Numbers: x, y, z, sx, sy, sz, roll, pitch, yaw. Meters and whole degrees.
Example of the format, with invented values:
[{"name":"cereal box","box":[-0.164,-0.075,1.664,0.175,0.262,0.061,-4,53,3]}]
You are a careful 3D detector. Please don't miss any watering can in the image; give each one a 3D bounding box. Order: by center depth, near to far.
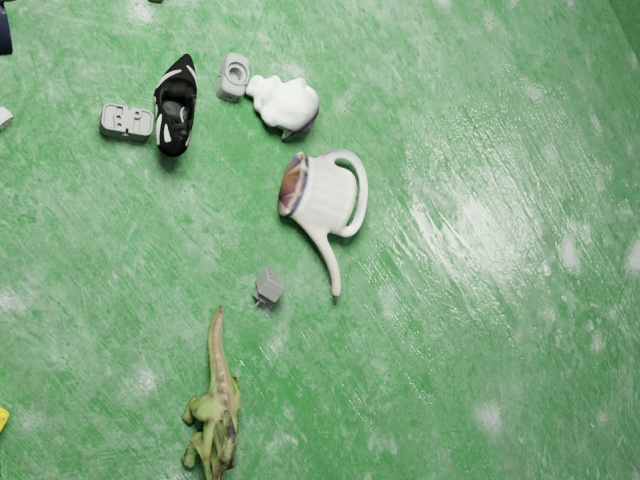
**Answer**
[{"name":"watering can","box":[0.004,-0.060,1.190,0.223,0.103,0.352,19,74,-24]}]

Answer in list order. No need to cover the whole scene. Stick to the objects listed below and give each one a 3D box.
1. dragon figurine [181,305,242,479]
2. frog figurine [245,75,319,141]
[{"name":"dragon figurine","box":[-0.182,0.338,0.969,0.122,0.242,0.412,1,85,-23]},{"name":"frog figurine","box":[-0.083,-0.320,1.174,0.138,0.124,0.157,-46,119,-4]}]
